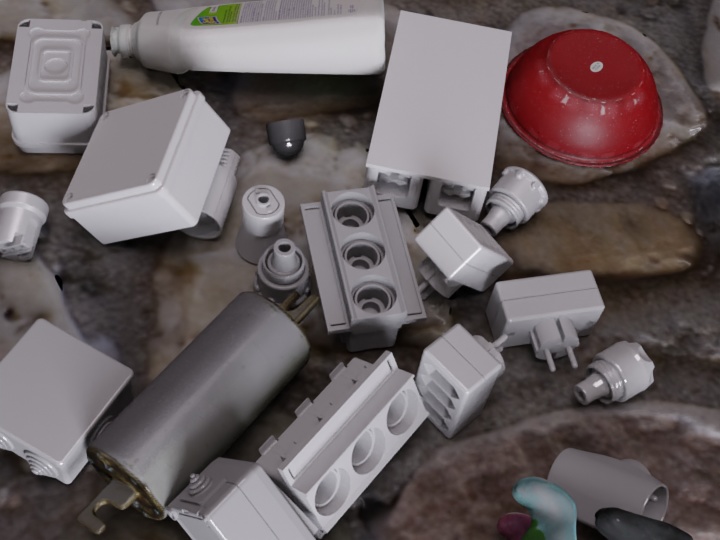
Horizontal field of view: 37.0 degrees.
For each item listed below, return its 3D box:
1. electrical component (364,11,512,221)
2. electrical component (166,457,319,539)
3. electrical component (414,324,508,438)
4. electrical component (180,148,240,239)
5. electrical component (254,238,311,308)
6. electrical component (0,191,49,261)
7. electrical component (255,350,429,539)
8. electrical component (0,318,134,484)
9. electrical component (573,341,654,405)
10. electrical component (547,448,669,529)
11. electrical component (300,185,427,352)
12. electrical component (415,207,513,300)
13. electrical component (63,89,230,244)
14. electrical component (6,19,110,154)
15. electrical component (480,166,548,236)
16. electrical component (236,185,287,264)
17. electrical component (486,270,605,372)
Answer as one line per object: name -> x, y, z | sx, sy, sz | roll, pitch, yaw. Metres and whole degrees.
electrical component -> 0.071, -0.139, 0.974 | 0.105, 0.060, 0.186 | 11, 57, 1
electrical component -> -0.081, 0.169, 0.735 | 0.061, 0.062, 0.096 | -44, 110, -29
electrical component -> 0.085, 0.075, 0.825 | 0.076, 0.083, 0.047 | -36, 67, -25
electrical component -> -0.128, -0.071, 0.920 | 0.043, 0.043, 0.081 | 13, 57, 2
electrical component -> -0.062, -0.001, 0.871 | 0.048, 0.062, 0.048 | 3, 57, -4
electrical component -> -0.281, -0.036, 0.884 | 0.040, 0.040, 0.046 | 7, 62, -2
electrical component -> -0.014, 0.124, 0.791 | 0.063, 0.078, 0.121 | 18, 52, 41
electrical component -> -0.227, 0.098, 0.798 | 0.100, 0.048, 0.099 | 28, 59, 11
electrical component -> 0.199, 0.086, 0.855 | 0.062, 0.043, 0.043 | -26, 64, -19
electrical component -> 0.192, 0.162, 0.798 | 0.077, 0.043, 0.079 | 18, 15, 39
electrical component -> 0.000, 0.000, 0.876 | 0.079, 0.063, 0.121 | -7, 59, -11
electrical component -> 0.073, -0.003, 0.886 | 0.076, 0.083, 0.047 | -45, 66, 13
electrical component -> -0.175, -0.085, 0.888 | 0.109, 0.056, 0.108 | -9, 51, 31
electrical component -> -0.266, -0.162, 0.955 | 0.078, 0.057, 0.113 | 0, 58, -6
electrical component -> 0.130, -0.056, 0.938 | 0.048, 0.048, 0.062 | 36, 68, 16
electrical component -> -0.081, -0.040, 0.891 | 0.044, 0.065, 0.044 | 3, 57, -5
electrical component -> 0.155, 0.048, 0.872 | 0.083, 0.047, 0.075 | -7, 59, -11
